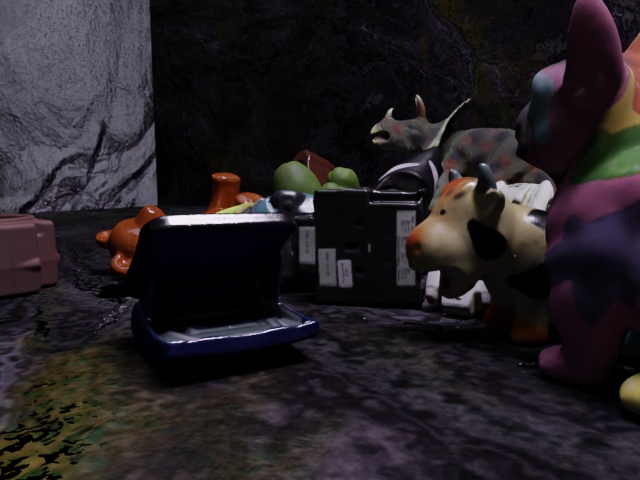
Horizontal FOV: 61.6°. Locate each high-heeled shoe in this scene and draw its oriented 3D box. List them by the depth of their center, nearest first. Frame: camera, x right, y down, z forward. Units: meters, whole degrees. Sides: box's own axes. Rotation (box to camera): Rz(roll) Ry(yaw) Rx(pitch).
[{"bbox_3d":[0.109,-0.058,0.738,0.086,0.248,0.145,32,-14,6],"label":"high-heeled shoe"}]

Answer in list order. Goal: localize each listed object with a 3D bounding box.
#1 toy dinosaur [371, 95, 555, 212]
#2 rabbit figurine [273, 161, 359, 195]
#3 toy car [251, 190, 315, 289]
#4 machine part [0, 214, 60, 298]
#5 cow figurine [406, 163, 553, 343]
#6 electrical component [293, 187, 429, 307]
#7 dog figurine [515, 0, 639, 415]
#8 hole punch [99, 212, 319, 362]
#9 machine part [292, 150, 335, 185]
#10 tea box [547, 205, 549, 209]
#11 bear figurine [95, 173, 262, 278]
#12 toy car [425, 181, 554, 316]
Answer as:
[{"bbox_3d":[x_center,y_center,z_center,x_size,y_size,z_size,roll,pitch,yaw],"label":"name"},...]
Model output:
[{"bbox_3d":[0.269,-0.109,0.826,0.405,0.192,0.131,26,18,39],"label":"toy dinosaur"},{"bbox_3d":[-0.017,-0.040,0.779,0.121,0.159,0.170,-16,-26,23],"label":"rabbit figurine"},{"bbox_3d":[-0.001,-0.002,0.623,0.162,0.109,0.103,1,4,-3],"label":"toy car"},{"bbox_3d":[-0.421,0.016,0.603,0.202,0.087,0.201,3,7,43],"label":"machine part"},{"bbox_3d":[0.162,0.010,0.409,0.195,0.127,0.085,1,2,-6],"label":"cow figurine"},{"bbox_3d":[0.039,0.004,0.532,0.134,0.114,0.058,3,4,16],"label":"electrical component"},{"bbox_3d":[0.187,-0.023,0.286,0.108,0.219,0.192,-7,7,-23],"label":"dog figurine"},{"bbox_3d":[-0.072,0.045,0.380,0.142,0.092,0.115,-7,-22,-29],"label":"hole punch"},{"bbox_3d":[-0.037,-0.070,0.979,0.056,0.179,0.179,21,-3,-22],"label":"machine part"},{"bbox_3d":[0.297,0.016,0.479,0.170,0.098,0.068,2,7,8],"label":"tea box"},{"bbox_3d":[-0.192,-0.020,0.731,0.196,0.131,0.120,1,26,-35],"label":"bear figurine"},{"bbox_3d":[0.171,0.003,0.524,0.074,0.056,0.202,3,35,41],"label":"toy car"}]
